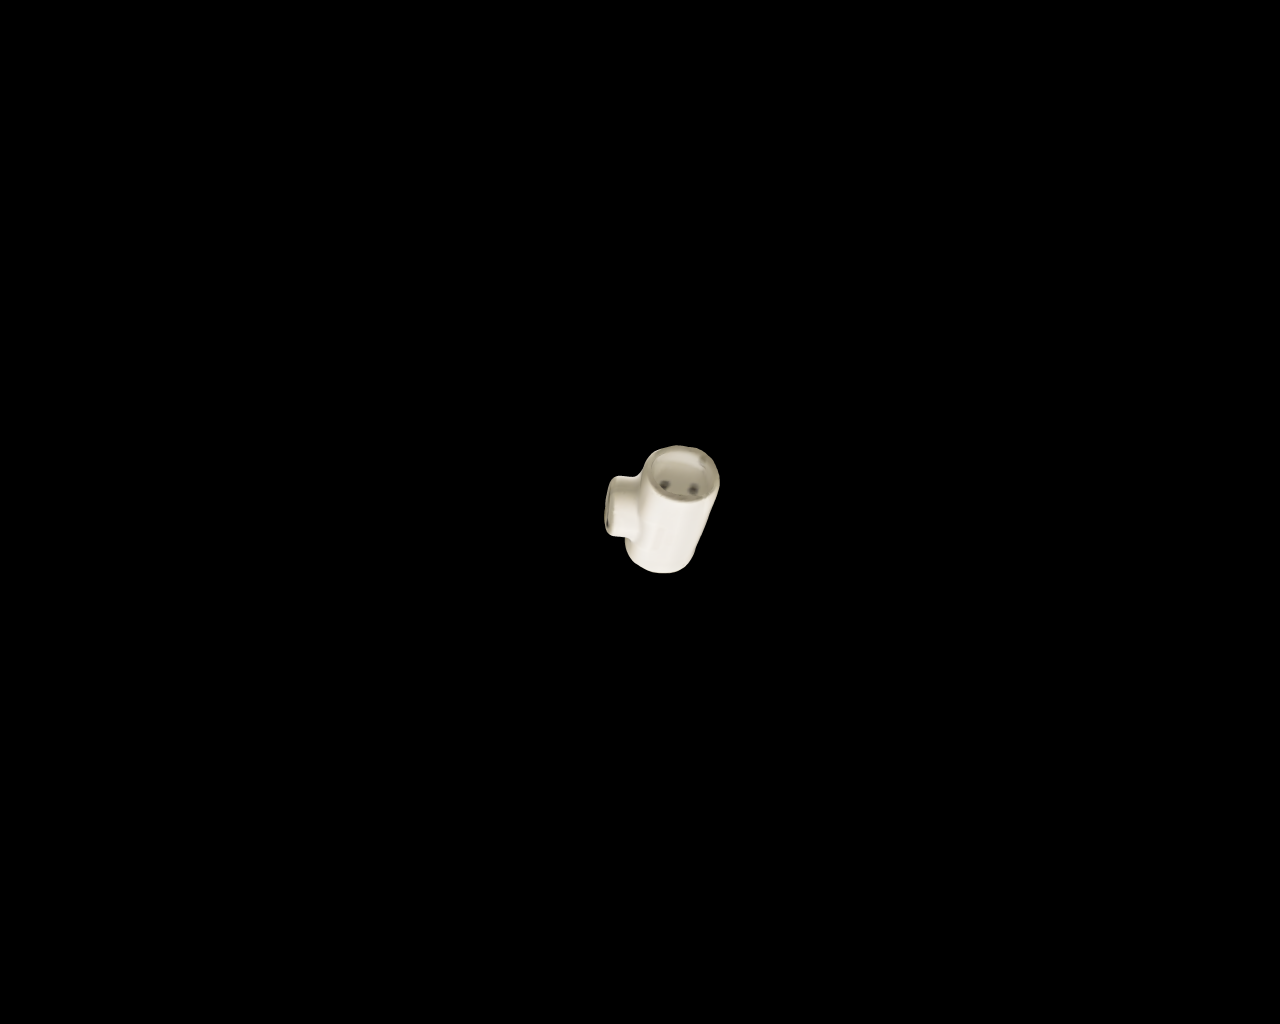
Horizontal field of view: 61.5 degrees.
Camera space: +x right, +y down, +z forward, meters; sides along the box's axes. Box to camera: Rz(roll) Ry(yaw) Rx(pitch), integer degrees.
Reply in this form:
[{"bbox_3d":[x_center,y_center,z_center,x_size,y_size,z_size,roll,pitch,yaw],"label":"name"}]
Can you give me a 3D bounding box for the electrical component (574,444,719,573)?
[{"bbox_3d":[0.001,-0.003,0.650,0.079,0.043,0.077,5,-36,-8],"label":"electrical component"}]
